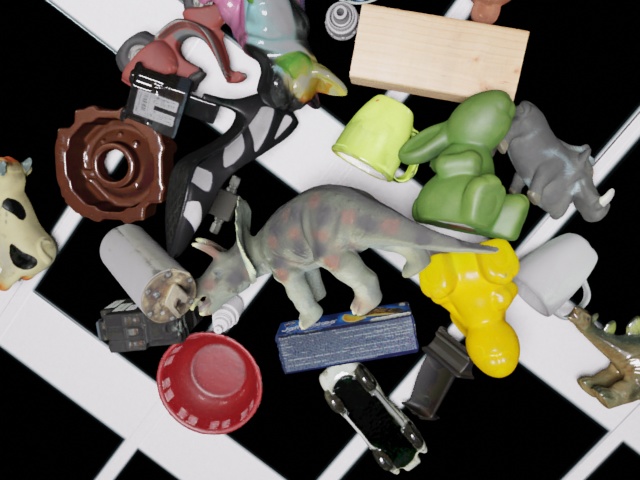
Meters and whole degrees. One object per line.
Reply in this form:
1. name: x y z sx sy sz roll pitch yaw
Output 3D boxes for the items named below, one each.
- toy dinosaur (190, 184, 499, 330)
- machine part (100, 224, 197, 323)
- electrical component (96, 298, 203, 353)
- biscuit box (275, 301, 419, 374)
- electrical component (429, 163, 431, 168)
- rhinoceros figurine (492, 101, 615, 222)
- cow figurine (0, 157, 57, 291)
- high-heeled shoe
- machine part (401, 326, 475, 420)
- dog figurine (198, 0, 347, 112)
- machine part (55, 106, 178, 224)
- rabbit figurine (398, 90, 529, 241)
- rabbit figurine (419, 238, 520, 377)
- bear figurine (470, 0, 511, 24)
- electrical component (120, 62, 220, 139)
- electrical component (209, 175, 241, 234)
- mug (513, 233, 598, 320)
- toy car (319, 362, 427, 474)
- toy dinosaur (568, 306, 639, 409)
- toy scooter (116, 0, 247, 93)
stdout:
1. toy dinosaur: 0.001 -0.001 0.686 0.405 0.131 0.192 -24 107 33
2. machine part: -0.240 0.042 0.739 0.244 0.079 0.079 30 105 44
3. electrical component: -0.250 0.115 0.783 0.134 0.115 0.058 -6 98 6
4. biscuit box: 0.038 0.142 0.789 0.203 0.059 0.062 -11 100 7
5. electrical component: 0.199 -0.068 0.750 0.102 0.045 0.078 9 71 1
6. rhinoceros figurine: 0.308 -0.097 0.723 0.112 0.073 0.190 -40 92 -1
7. cow figurine: -0.462 -0.038 0.795 0.127 0.085 0.195 -29 93 15
8. high-heeled shoe: -0.119 -0.086 0.735 0.145 0.086 0.248 14 93 -32
9. machine part: 0.173 0.202 0.786 0.084 0.039 0.138 37 113 35
10. dog figurine: -0.041 -0.278 0.704 0.219 0.109 0.191 47 63 -22
11. machine part: -0.295 -0.109 0.782 0.179 0.056 0.179 1 100 6
12. rabbit figurine: 0.184 -0.096 0.660 0.121 0.159 0.170 16 88 -36
13. rabbit figurine: 0.209 0.096 0.717 0.122 0.162 0.173 -19 75 7
14. bear figurine: 0.263 -0.363 0.654 0.196 0.132 0.120 -26 91 3
15. electrical component: -0.197 -0.178 0.715 0.119 0.048 0.074 21 126 -18
16. electrical component: -0.154 -0.059 0.793 0.063 0.021 0.094 26 101 1
17. mug: 0.331 0.050 0.737 0.107 0.081 0.109 -43 88 1
18. toy car: 0.080 0.263 0.808 0.073 0.056 0.201 -39 95 4
19. toy dinosaur: 0.531 0.219 0.735 0.471 0.105 0.198 37 97 -6
20. toy scooter: -0.180 -0.248 0.741 0.184 0.075 0.135 -37 98 7
